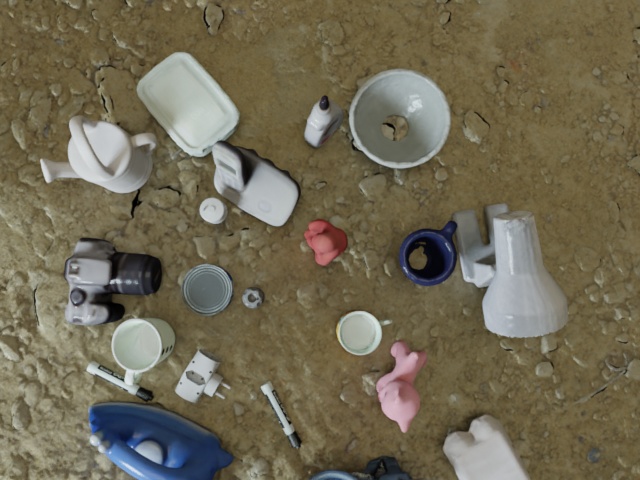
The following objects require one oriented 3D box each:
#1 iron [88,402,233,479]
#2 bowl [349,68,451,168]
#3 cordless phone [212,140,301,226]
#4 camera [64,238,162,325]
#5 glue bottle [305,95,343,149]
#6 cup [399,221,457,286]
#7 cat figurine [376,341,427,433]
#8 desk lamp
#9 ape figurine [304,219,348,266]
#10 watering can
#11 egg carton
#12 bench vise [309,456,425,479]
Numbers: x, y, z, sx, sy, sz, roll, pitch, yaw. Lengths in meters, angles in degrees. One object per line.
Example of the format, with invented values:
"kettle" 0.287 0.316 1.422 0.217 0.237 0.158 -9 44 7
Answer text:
"iron" -0.276 0.339 0.903 0.258 0.141 0.119 26 87 2
"bowl" 0.132 -0.198 0.968 0.167 0.074 0.167 0 87 0
"cordless phone" -0.105 -0.094 0.906 0.147 0.185 0.094 29 87 2
"camera" -0.338 0.071 0.939 0.137 0.101 0.143 4 87 0
"glue bottle" 0.006 -0.199 0.918 0.037 0.173 0.078 36 87 2
"cup" 0.179 0.019 0.945 0.091 0.095 0.118 37 87 2
"cat figurine" 0.134 0.235 0.921 0.067 0.117 0.128 21 87 2
"desk lamp" 0.286 0.038 0.885 0.118 0.213 0.203 -12 87 0
"ape figurine" 0.009 0.003 0.947 0.076 0.092 0.078 7 87 1
"watering can" -0.348 -0.132 0.904 0.173 0.194 0.101 -42 87 -2
"egg carton" 0.275 0.369 0.938 0.107 0.069 0.150 -31 87 -2
"bench vise" 0.057 0.393 0.861 0.207 0.219 0.121 -31 87 -2
